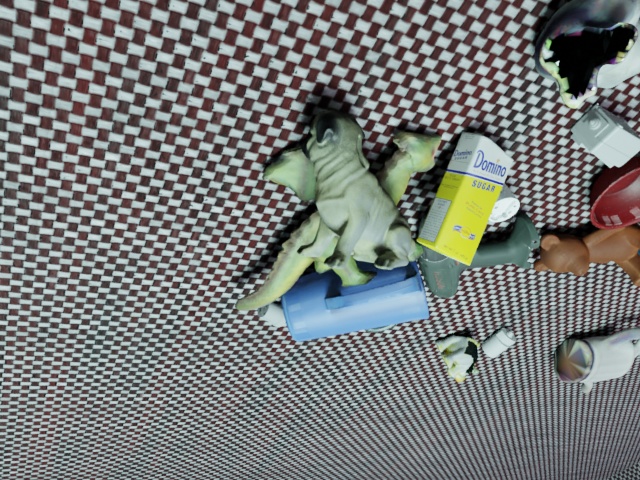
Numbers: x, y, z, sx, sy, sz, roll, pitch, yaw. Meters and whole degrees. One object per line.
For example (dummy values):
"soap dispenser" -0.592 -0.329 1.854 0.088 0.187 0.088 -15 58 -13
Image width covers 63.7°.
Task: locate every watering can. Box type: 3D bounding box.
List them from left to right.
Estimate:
"watering can" 0.739 0.344 1.402 0.224 0.106 0.339 -2 137 -15

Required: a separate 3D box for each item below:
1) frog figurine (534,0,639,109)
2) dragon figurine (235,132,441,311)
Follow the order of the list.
"frog figurine" 0.351 -0.250 0.647 0.162 0.124 0.134 -35 141 -36
"dragon figurine" 0.002 -0.039 0.772 0.409 0.125 0.238 -25 121 7
